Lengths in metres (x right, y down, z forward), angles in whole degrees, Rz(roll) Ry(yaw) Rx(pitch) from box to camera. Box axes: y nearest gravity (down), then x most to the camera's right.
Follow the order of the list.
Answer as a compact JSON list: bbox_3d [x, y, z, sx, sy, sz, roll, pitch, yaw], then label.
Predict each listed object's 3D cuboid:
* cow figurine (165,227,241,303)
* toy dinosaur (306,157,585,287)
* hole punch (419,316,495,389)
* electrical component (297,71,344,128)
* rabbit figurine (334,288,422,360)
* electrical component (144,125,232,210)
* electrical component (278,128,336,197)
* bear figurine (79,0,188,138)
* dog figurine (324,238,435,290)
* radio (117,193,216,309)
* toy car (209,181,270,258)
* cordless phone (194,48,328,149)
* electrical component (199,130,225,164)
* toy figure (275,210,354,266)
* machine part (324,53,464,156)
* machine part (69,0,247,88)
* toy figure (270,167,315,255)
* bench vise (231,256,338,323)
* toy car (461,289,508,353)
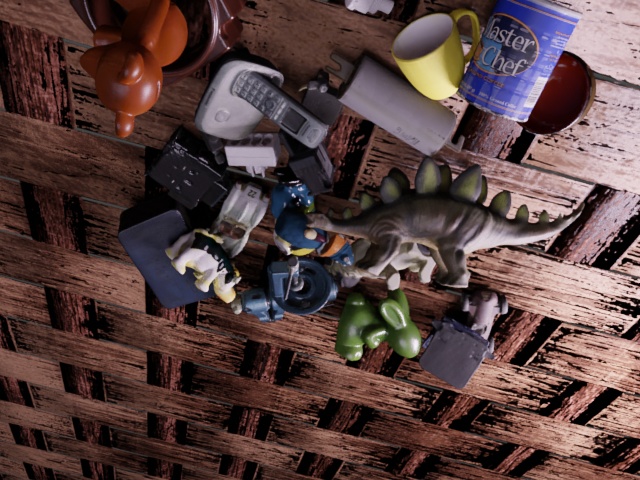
[{"bbox_3d":[-0.202,0.046,1.019,0.098,0.068,0.167,-44,130,0],"label":"cow figurine"},{"bbox_3d":[0.207,-0.025,0.860,0.471,0.105,0.198,7,93,-14],"label":"toy dinosaur"},{"bbox_3d":[0.275,0.222,1.107,0.142,0.092,0.115,32,109,9],"label":"hole punch"},{"bbox_3d":[-0.005,-0.207,0.832,0.078,0.045,0.102,27,132,-12],"label":"electrical component"},{"bbox_3d":[0.134,0.174,1.114,0.170,0.121,0.159,17,113,15],"label":"rabbit figurine"},{"bbox_3d":[-0.225,-0.120,0.950,0.134,0.058,0.115,35,131,-20],"label":"electrical component"},{"bbox_3d":[-0.020,-0.139,0.881,0.048,0.075,0.119,-14,125,22],"label":"electrical component"},{"bbox_3d":[-0.237,-0.224,0.644,0.132,0.196,0.120,20,136,-6],"label":"bear figurine"},{"bbox_3d":[0.116,0.024,1.010,0.172,0.121,0.191,-8,-179,-27],"label":"dog figurine"},{"bbox_3d":[-0.293,0.027,1.063,0.131,0.073,0.229,-19,127,1],"label":"radio"},{"bbox_3d":[-0.156,-0.037,1.005,0.073,0.056,0.201,26,138,-13],"label":"toy car"},{"bbox_3d":[-0.085,-0.184,0.813,0.184,0.089,0.146,38,130,-4],"label":"cordless phone"},{"bbox_3d":[-0.179,-0.168,0.886,0.021,0.063,0.094,-26,109,-12],"label":"electrical component"},{"bbox_3d":[-0.002,-0.001,0.915,0.154,0.064,0.057,24,113,-25],"label":"toy figure"},{"bbox_3d":[0.113,-0.197,0.795,0.243,0.079,0.079,29,131,-15],"label":"machine part"},{"bbox_3d":[-0.221,-0.327,0.737,0.201,0.087,0.201,-19,125,27],"label":"machine part"},{"bbox_3d":[-0.044,-0.046,0.967,0.089,0.082,0.180,6,131,6],"label":"toy figure"},{"bbox_3d":[-0.073,0.089,1.050,0.224,0.129,0.240,2,156,-1],"label":"bench vise"},{"bbox_3d":[0.330,0.180,1.121,0.089,0.053,0.201,3,132,5],"label":"toy car"}]
